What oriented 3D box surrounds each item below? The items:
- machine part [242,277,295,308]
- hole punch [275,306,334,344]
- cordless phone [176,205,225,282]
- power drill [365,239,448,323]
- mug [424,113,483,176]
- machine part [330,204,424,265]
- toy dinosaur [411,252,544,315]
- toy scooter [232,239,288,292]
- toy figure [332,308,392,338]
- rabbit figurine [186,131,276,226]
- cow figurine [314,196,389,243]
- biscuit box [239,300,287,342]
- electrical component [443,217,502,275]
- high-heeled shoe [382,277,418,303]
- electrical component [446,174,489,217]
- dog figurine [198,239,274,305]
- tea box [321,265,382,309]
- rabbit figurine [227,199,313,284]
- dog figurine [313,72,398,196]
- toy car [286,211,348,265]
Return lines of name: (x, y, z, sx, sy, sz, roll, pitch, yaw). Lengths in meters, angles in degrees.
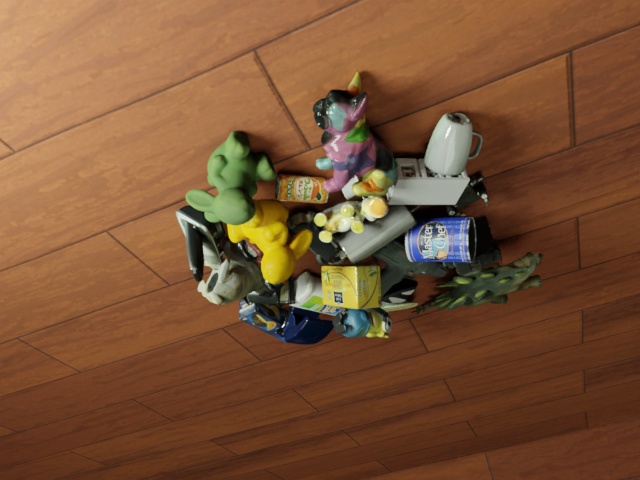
machine part: (-0.131, 0.136, 1.387, 0.139, 0.084, 0.039, -8, 166, 14)
hole punch: (-0.034, 0.237, 1.463, 0.142, 0.092, 0.115, 13, 106, -41)
cordless phone: (-0.250, 0.028, 1.142, 0.089, 0.184, 0.146, -11, 141, -3)
power drill: (0.192, 0.102, 1.336, 0.232, 0.086, 0.207, 32, 103, -30)
mug: (0.266, -0.190, 1.043, 0.110, 0.081, 0.107, -2, 133, -8)
machine part: (0.125, -0.020, 1.194, 0.243, 0.079, 0.079, -35, 136, 7)
toy dinosaur: (0.402, 0.124, 1.391, 0.198, 0.105, 0.471, -8, 161, -22)
toy scooter: (-0.107, 0.021, 1.233, 0.135, 0.075, 0.183, -41, 121, -10)
toy figure: (0.112, 0.219, 1.428, 0.180, 0.082, 0.089, 3, 175, -35)
rabbit figurine: (-0.173, -0.097, 1.012, 0.159, 0.170, 0.121, -23, 138, 17)
cow figurine: (0.076, -0.056, 1.152, 0.167, 0.098, 0.068, -17, 104, 26)
biscuit box: (-0.135, 0.220, 1.491, 0.063, 0.059, 0.202, -30, 136, 25)
electrical component: (0.351, 0.017, 1.277, 0.134, 0.115, 0.058, -20, 137, 12)
high-heeled shoe: (0.141, 0.114, 1.389, 0.145, 0.086, 0.248, -31, 142, 28)
electrical component: (0.326, -0.095, 1.192, 0.102, 0.045, 0.078, -24, 140, 20)
dog figurine: (-0.174, 0.110, 1.271, 0.190, 0.172, 0.121, 31, 139, -28)
tea box: (0.070, 0.106, 1.252, 0.068, 0.098, 0.170, -1, 177, -28)
rabbit figurine: (-0.100, 0.010, 1.123, 0.162, 0.173, 0.122, 2, 151, -47)
dog figurine: (0.073, -0.191, 0.990, 0.192, 0.108, 0.219, 3, 137, -12)
toy car: (-0.003, -0.004, 1.245, 0.074, 0.056, 0.201, -20, 139, 25)
